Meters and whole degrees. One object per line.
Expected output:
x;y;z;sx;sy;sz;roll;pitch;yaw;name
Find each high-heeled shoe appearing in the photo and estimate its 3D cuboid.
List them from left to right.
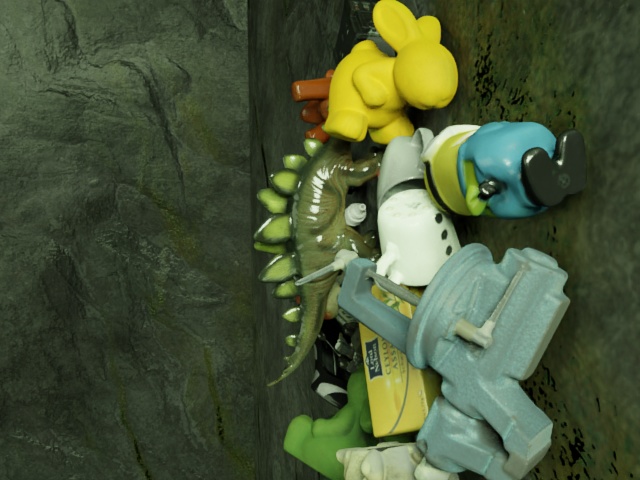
0.035;0.216;1.016;0.145;0.086;0.249;-59;35;0;high-heeled shoe

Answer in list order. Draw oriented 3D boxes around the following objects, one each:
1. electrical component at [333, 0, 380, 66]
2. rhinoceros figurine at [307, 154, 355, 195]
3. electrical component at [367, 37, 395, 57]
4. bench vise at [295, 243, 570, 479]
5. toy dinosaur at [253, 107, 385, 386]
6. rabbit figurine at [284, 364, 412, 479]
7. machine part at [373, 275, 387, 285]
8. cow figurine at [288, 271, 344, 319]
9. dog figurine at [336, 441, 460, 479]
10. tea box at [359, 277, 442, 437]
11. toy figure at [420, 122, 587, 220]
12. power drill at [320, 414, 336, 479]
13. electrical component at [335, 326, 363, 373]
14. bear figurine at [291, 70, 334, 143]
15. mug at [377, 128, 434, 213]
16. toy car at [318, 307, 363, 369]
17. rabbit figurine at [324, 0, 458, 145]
0.063;-0.321;0.860;0.114;0.058;0.134;107;158;-46;electrical component
0.012;-0.115;0.972;0.073;0.112;0.190;-53;15;21;rhinoceros figurine
0.087;-0.225;0.773;0.074;0.048;0.119;110;156;-58;electrical component
0.097;0.088;0.478;0.241;0.129;0.223;31;118;35;bench vise
-0.002;-0.002;0.822;0.105;0.199;0.470;-150;63;-82;toy dinosaur
0.049;0.253;0.761;0.159;0.121;0.170;-7;50;61;rabbit figurine
0.088;0.041;0.712;0.139;0.039;0.084;-52;37;24;machine part
0.009;0.043;0.931;0.085;0.127;0.195;106;163;-60;cow figurine
0.090;0.296;0.519;0.121;0.172;0.190;-22;64;37;dog figurine
0.102;0.129;0.610;0.098;0.068;0.169;-38;52;48;tea box
0.145;-0.056;0.459;0.180;0.082;0.089;-143;55;-71;toy figure
0.049;0.421;0.896;0.207;0.086;0.232;128;144;-81;power drill
0.062;0.138;0.803;0.102;0.045;0.078;-58;4;11;electrical component
0.002;-0.236;0.970;0.196;0.132;0.120;-152;43;-68;bear figurine
0.105;-0.083;0.630;0.107;0.081;0.109;-91;6;-47;mug
0.041;0.161;0.939;0.202;0.056;0.073;-144;59;-66;toy car
0.100;-0.193;0.641;0.173;0.122;0.162;13;92;61;rabbit figurine
